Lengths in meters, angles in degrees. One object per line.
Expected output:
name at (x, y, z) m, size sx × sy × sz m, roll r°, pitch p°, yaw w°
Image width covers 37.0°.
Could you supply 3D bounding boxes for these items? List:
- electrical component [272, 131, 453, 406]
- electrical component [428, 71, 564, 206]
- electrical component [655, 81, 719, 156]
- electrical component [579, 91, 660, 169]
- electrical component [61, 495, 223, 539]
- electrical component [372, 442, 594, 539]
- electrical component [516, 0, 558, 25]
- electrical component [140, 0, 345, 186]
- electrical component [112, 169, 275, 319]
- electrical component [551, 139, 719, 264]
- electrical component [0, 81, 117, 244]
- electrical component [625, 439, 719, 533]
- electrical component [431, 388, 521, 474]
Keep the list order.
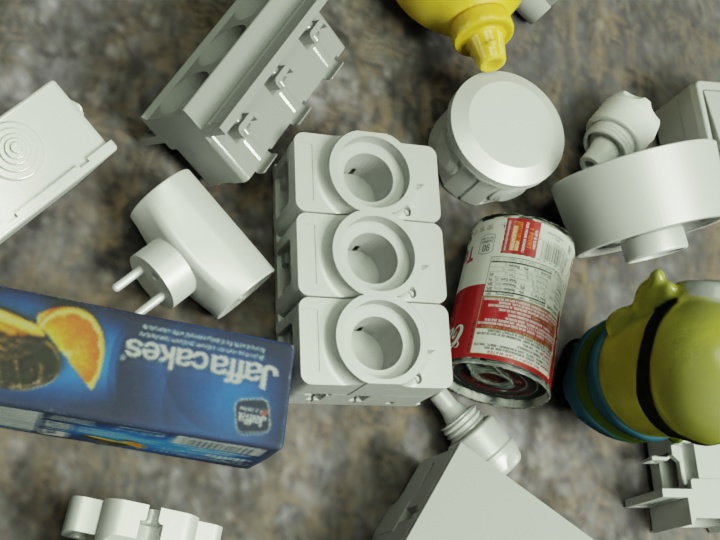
electrical component at (0.000, 0.000, 0.634) m, size 0.089 × 0.062 × 0.150 m, roll 4°, pitch 71°, yaw -19°
electrical component at (0.088, -0.084, 0.702) m, size 0.080 × 0.051 × 0.080 m, roll 7°, pitch 70°, yaw -18°
electrical component at (0.255, -0.093, 0.762) m, size 0.062 × 0.061 × 0.096 m, roll 1°, pitch 72°, yaw -20°
electrical component at (0.175, -0.090, 0.741) m, size 0.043 × 0.043 × 0.062 m, roll 43°, pitch 64°, yaw -2°
electrical component at (-0.114, 0.151, 0.542) m, size 0.078 × 0.058 × 0.057 m, roll 16°, pitch 64°, yaw -15°
electrical component at (0.083, 0.180, 0.602) m, size 0.150 × 0.062 × 0.089 m, roll 37°, pitch 63°, yaw -5°
electrical component at (0.117, -0.202, 0.761) m, size 0.046 × 0.040 × 0.040 m, roll 44°, pitch 63°, yaw -8°
electrical component at (-0.065, -0.113, 0.644) m, size 0.063 × 0.079 × 0.121 m, roll 50°, pitch 59°, yaw -32°
electrical component at (-0.102, -0.004, 0.607) m, size 0.079 × 0.044 × 0.077 m, roll -40°, pitch 89°, yaw -27°
electrical component at (0.184, -0.038, 0.693) m, size 0.108 × 0.108 × 0.060 m, roll -11°, pitch 83°, yaw -24°
electrical component at (-0.186, -0.048, 0.561) m, size 0.100 × 0.100 × 0.048 m, roll -45°, pitch 103°, yaw -27°
electrical component at (0.212, 0.132, 0.679) m, size 0.081 × 0.042 × 0.063 m, roll 5°, pitch 68°, yaw -19°
electrical component at (0.066, 0.097, 0.640) m, size 0.035 × 0.035 × 0.061 m, roll -36°, pitch 84°, yaw -27°
